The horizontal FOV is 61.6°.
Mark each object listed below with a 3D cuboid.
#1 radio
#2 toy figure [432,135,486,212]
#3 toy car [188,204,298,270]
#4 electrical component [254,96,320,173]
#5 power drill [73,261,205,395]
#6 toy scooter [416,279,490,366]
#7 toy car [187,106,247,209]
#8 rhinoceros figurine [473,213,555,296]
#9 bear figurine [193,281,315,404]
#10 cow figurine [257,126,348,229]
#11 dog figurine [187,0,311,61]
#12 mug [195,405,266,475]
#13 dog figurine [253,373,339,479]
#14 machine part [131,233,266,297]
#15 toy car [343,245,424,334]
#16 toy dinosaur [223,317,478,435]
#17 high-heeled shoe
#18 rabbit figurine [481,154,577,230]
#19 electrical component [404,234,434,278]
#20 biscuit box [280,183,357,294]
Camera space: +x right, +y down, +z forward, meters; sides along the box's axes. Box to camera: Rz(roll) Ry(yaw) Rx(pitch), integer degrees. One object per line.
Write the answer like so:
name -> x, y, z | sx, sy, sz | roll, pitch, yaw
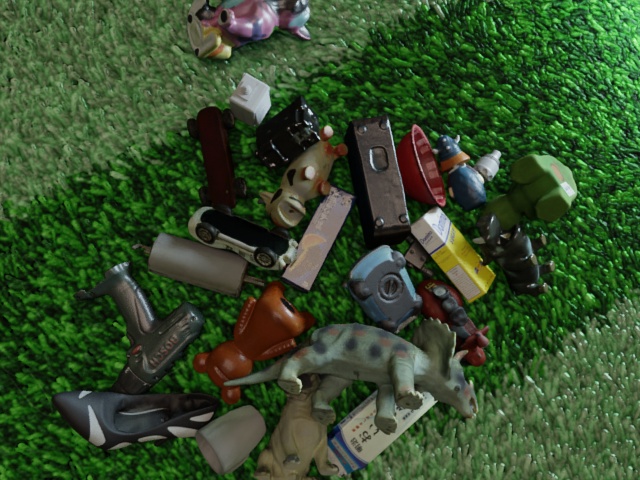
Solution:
radio -> 0.103, -0.105, 0.986 | 0.073, 0.131, 0.229 | -11, 82, -4
toy figure -> 0.268, -0.130, 1.040 | 0.064, 0.058, 0.154 | -21, 80, -18
toy car -> -0.136, -0.005, 0.952 | 0.202, 0.056, 0.073 | 22, 46, 10
electrical component -> -0.061, -0.199, 0.989 | 0.115, 0.134, 0.058 | -31, 122, 17
power drill -> -0.335, 0.157, 0.937 | 0.232, 0.086, 0.207 | -39, 81, 0
toy scooter -> 0.244, 0.146, 0.955 | 0.075, 0.135, 0.184 | -33, 84, -8
toy car -> -0.192, -0.152, 1.011 | 0.089, 0.053, 0.202 | -14, 83, 9
rhinoceros figurine -> 0.351, 0.025, 0.979 | 0.190, 0.112, 0.073 | 49, 59, -29
bear figurine -> -0.116, 0.180, 0.947 | 0.120, 0.132, 0.196 | 43, 98, 4
cow figurine -> -0.038, -0.107, 0.990 | 0.085, 0.127, 0.195 | 38, 61, -29
dog figurine -> -0.125, -0.421, 1.041 | 0.219, 0.191, 0.108 | -10, 77, -41
mug -> -0.143, 0.343, 0.920 | 0.107, 0.081, 0.109 | -30, 119, -31
dog figurine -> -0.049, 0.322, 0.940 | 0.121, 0.172, 0.191 | 32, 37, -33
machine part -> -0.216, 0.045, 0.966 | 0.243, 0.079, 0.079 | 15, 80, -1
toy car -> 0.108, 0.085, 0.969 | 0.109, 0.103, 0.161 | -38, 110, -11
toy dinosaur -> 0.062, 0.196, 0.876 | 0.405, 0.131, 0.192 | 10, 36, 12
high-heeled shoe -> -0.289, 0.271, 0.876 | 0.145, 0.248, 0.086 | -40, 41, 11
rabbit figurine -> 0.375, -0.083, 1.005 | 0.121, 0.170, 0.159 | 53, 40, 3
electrical component -> 0.187, 0.026, 1.027 | 0.094, 0.021, 0.063 | 36, 81, 1
biscuit box -> -0.002, -0.003, 0.998 | 0.063, 0.059, 0.202 | 27, 80, 0
